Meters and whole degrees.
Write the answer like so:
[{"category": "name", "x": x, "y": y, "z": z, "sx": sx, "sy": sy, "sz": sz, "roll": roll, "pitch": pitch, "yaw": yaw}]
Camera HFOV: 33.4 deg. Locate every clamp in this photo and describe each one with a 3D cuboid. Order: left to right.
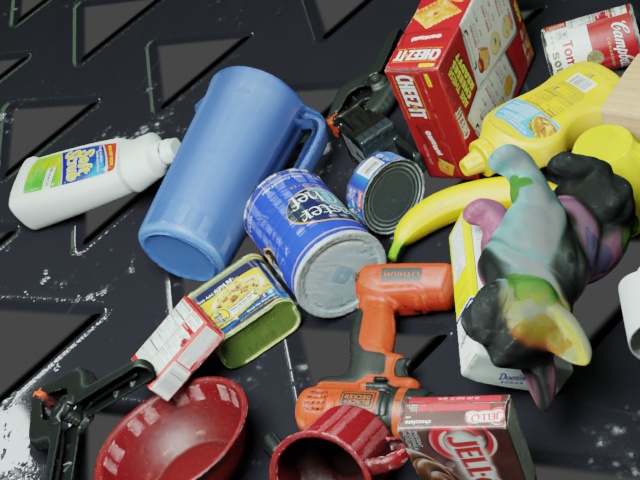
[{"category": "clamp", "x": -0.254, "y": 0.187, "z": 1.077, "sx": 0.210, "sy": 0.036, "sz": 0.164, "roll": -3, "pitch": 51, "yaw": 56}, {"category": "clamp", "x": 0.073, "y": -0.196, "z": 1.326, "sx": 0.171, "sy": 0.039, "sz": 0.120, "roll": -33, "pitch": 40, "yaw": -4}]

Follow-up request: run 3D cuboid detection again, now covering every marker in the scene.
[{"category": "marker", "x": -0.020, "y": 0.216, "z": 0.981, "sx": 0.020, "sy": 0.020, "sz": 0.121, "roll": -38, "pitch": 43, "yaw": -11}]

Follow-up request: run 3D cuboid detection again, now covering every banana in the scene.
[{"category": "banana", "x": 0.160, "y": -0.031, "z": 1.120, "sx": 0.198, "sy": 0.037, "sz": 0.069, "roll": -20, "pitch": 57, "yaw": 11}]

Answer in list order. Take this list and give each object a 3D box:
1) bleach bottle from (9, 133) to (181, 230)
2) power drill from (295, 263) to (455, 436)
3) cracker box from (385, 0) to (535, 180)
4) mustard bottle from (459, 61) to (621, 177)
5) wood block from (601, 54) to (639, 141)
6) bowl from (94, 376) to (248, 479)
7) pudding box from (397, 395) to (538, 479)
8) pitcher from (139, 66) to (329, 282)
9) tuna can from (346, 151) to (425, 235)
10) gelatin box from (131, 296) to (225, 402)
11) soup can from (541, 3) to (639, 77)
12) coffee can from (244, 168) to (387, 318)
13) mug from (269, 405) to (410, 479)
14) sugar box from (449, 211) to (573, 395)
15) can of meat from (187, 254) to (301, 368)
[{"category": "bleach bottle", "x": -0.278, "y": -0.088, "z": 1.358, "sx": 0.251, "sy": 0.068, "sz": 0.102, "roll": -15, "pitch": 44, "yaw": 29}, {"category": "power drill", "x": 0.081, "y": 0.108, "z": 1.006, "sx": 0.185, "sy": 0.057, "sz": 0.187, "roll": 0, "pitch": 48, "yaw": 24}, {"category": "cracker box", "x": 0.160, "y": -0.198, "z": 1.187, "sx": 0.072, "sy": 0.164, "sz": 0.213, "roll": 4, "pitch": 51, "yaw": 33}, {"category": "mustard bottle", "x": 0.231, "y": -0.120, "z": 1.132, "sx": 0.191, "sy": 0.058, "sz": 0.096, "roll": -29, "pitch": 43, "yaw": -13}, {"category": "wood block", "x": 0.391, "y": -0.108, "z": 1.028, "sx": 0.206, "sy": 0.090, "sz": 0.090, "roll": 17, "pitch": 58, "yaw": 39}, {"category": "bowl", "x": -0.130, "y": 0.204, "z": 1.011, "sx": 0.162, "sy": 0.055, "sz": 0.162, "roll": -22, "pitch": 28, "yaw": 12}, {"category": "pudding box", "x": 0.123, "y": 0.174, "z": 0.874, "sx": 0.090, "sy": 0.113, "sz": 0.039, "roll": -5, "pitch": 44, "yaw": 24}, {"category": "pitcher", "x": -0.104, "y": -0.074, "z": 1.239, "sx": 0.149, "sy": 0.145, "sz": 0.242, "roll": -34, "pitch": 27, "yaw": 55}, {"category": "tuna can", "x": 0.070, "y": -0.051, "z": 1.148, "sx": 0.086, "sy": 0.086, "sz": 0.034, "roll": -42, "pitch": 41, "yaw": -15}, {"category": "gelatin box", "x": -0.143, "y": 0.108, "z": 1.069, "sx": 0.089, "sy": 0.030, "sz": 0.073, "roll": -49, "pitch": 30, "yaw": -2}, {"category": "soup can", "x": 0.307, "y": -0.219, "z": 1.201, "sx": 0.102, "sy": 0.068, "sz": 0.068, "roll": -14, "pitch": 44, "yaw": 17}, {"category": "coffee can", "x": -0.007, "y": 0.001, "z": 1.125, "sx": 0.102, "sy": 0.102, "sz": 0.140, "roll": -34, "pitch": 42, "yaw": -6}, {"category": "mug", "x": 0.025, "y": 0.189, "z": 0.911, "sx": 0.117, "sy": 0.093, "sz": 0.081, "roll": -20, "pitch": 4, "yaw": 27}, {"category": "sugar box", "x": 0.173, "y": 0.056, "z": 0.989, "sx": 0.093, "sy": 0.048, "sz": 0.176, "roll": 12, "pitch": 47, "yaw": -9}, {"category": "can of meat", "x": -0.081, "y": 0.076, "z": 1.126, "sx": 0.102, "sy": 0.057, "sz": 0.084, "roll": -35, "pitch": 44, "yaw": -6}]
